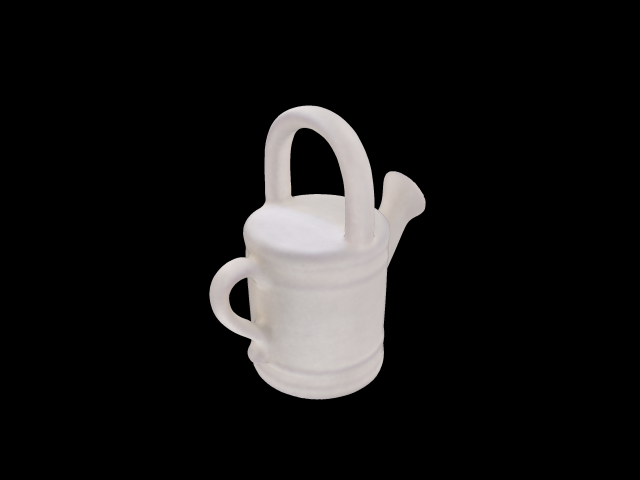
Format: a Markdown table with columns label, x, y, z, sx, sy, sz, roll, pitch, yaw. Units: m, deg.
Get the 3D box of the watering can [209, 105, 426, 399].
| label | x | y | z | sx | sy | sz | roll | pitch | yaw |
| --- | --- | --- | --- | --- | --- | --- | --- | --- | --- |
| watering can | 0.002 | 0.001 | 0.401 | 0.100 | 0.194 | 0.173 | 14 | 31 | 24 |
